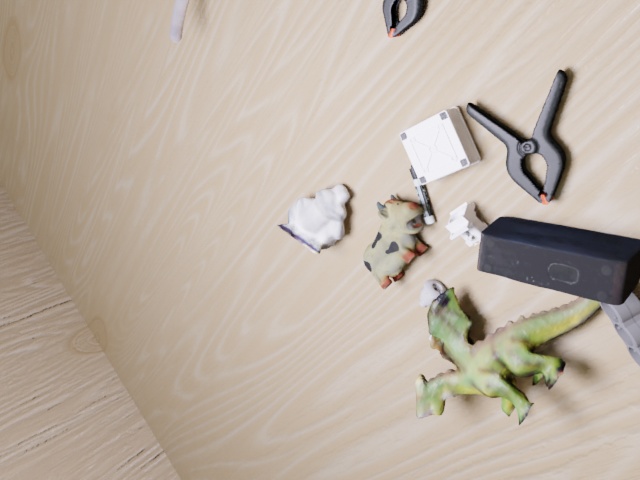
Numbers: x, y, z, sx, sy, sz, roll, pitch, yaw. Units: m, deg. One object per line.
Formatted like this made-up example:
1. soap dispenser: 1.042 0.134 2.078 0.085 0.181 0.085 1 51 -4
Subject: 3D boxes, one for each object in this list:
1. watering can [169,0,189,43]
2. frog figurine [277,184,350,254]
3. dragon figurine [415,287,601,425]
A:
1. watering can: -0.294 -0.638 1.151 0.222 0.104 0.351 -20 75 44
2. frog figurine: 0.004 -0.058 1.155 0.139 0.121 0.159 37 91 34
3. dragon figurine: 0.307 0.185 0.946 0.245 0.123 0.405 34 108 20
